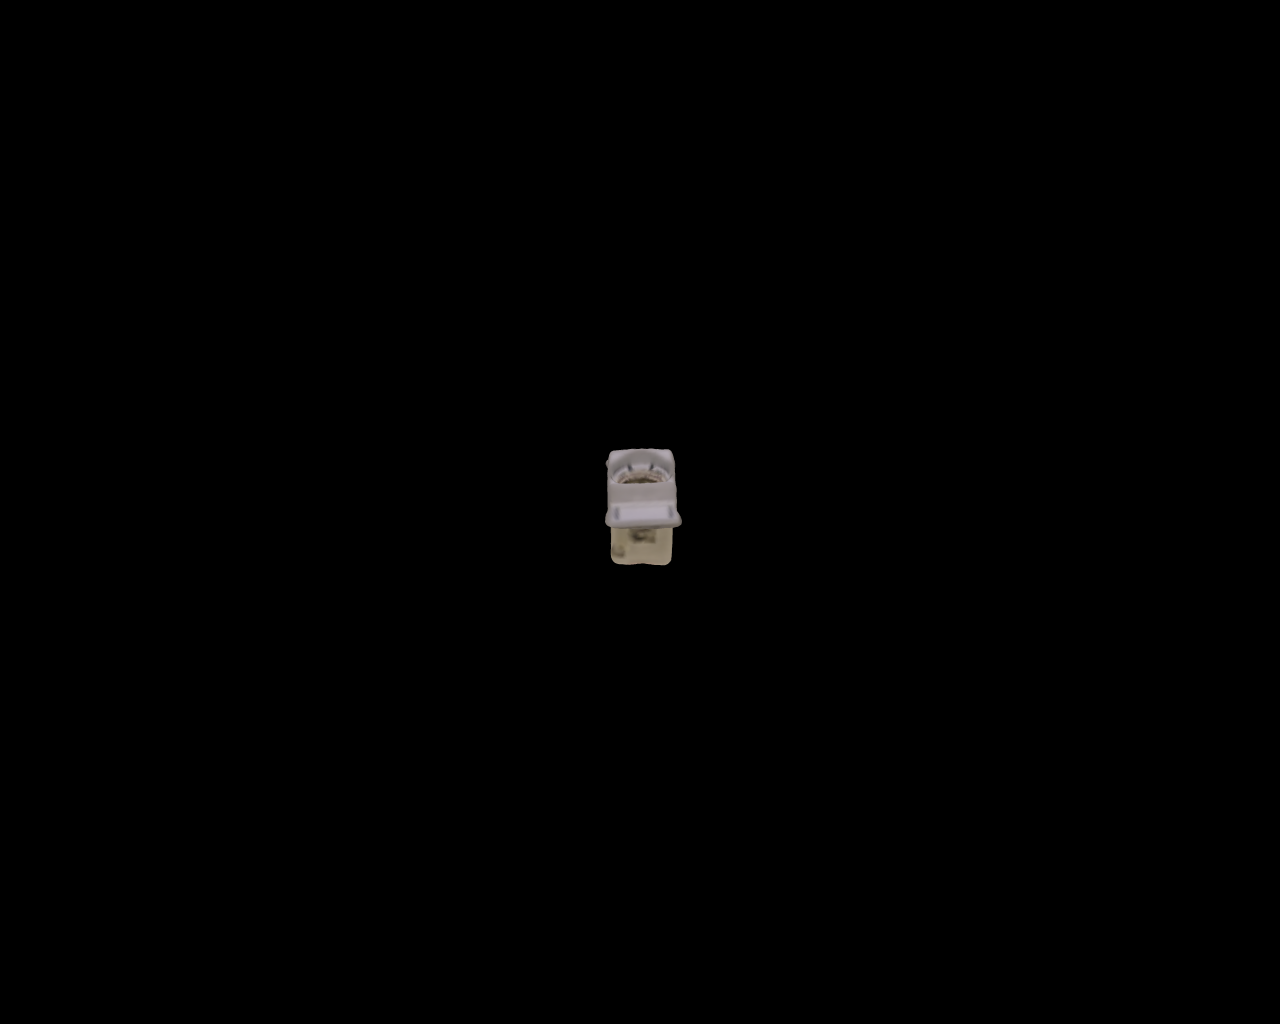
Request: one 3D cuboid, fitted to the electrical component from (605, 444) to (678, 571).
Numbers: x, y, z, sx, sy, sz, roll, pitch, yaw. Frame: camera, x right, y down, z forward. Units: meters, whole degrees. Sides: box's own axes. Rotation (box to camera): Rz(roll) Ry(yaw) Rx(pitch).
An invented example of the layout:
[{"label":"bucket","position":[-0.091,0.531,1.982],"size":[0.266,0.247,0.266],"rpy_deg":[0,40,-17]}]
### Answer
[{"label":"electrical component","position":[0.001,-0.003,0.650],"size":[0.042,0.063,0.081],"rpy_deg":[0,32,0]}]
